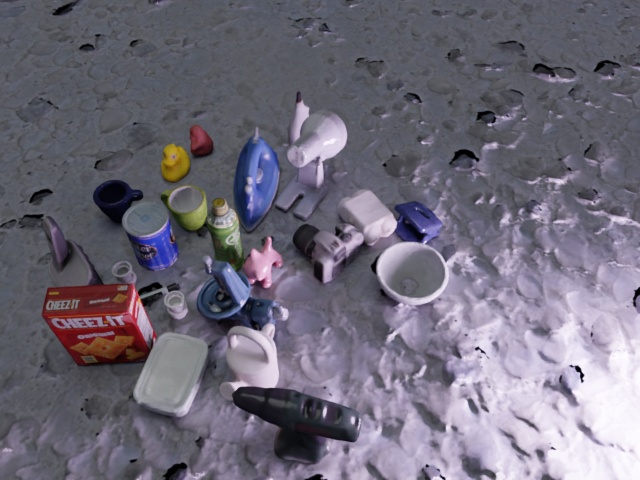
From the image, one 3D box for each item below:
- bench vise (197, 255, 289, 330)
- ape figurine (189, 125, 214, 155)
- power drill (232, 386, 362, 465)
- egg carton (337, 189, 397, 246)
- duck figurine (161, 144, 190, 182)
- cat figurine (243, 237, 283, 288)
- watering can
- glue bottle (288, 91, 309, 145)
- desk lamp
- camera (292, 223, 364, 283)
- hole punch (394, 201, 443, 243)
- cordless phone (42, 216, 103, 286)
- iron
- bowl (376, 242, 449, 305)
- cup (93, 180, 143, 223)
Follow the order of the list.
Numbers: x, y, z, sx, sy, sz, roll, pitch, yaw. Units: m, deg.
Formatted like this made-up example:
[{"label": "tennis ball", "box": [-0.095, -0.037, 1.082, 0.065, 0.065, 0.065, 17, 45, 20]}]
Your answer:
[{"label": "bench vise", "box": [-0.169, 0.108, 1.216, 0.207, 0.220, 0.121, 1, 53, -1]}, {"label": "ape figurine", "box": [-0.336, -0.282, 1.584, 0.076, 0.092, 0.078, 18, 55, 12]}, {"label": "power drill", "box": [-0.041, 0.340, 1.052, 0.229, 0.208, 0.075, 8, 53, 4]}, {"label": "egg carton", "box": [0.116, -0.059, 1.443, 0.107, 0.069, 0.150, -29, 59, -21]}, {"label": "duck figurine", "box": [-0.394, -0.221, 1.541, 0.077, 0.086, 0.104, 9, 53, 6]}, {"label": "cat figurine", "box": [-0.136, 0.050, 1.324, 0.067, 0.118, 0.128, 15, 54, 10]}, {"label": "watering can", "box": [-0.137, 0.237, 1.135, 0.101, 0.194, 0.173, 3, 53, 1]}, {"label": "glue bottle", "box": [-0.056, -0.340, 1.585, 0.037, 0.173, 0.078, 31, 58, 20]}, {"label": "desk lamp", "box": [-0.024, -0.196, 1.452, 0.117, 0.214, 0.203, 23, 56, 16]}, {"label": "camera", "box": [0.013, 0.005, 1.373, 0.136, 0.101, 0.143, 36, 60, 23]}, {"label": "hole punch", "box": [0.243, -0.051, 1.428, 0.101, 0.091, 0.108, -33, 60, -23]}, {"label": "cordless phone", "box": [-0.566, 0.044, 1.275, 0.094, 0.185, 0.147, -35, 61, -24]}, {"label": "iron", "box": [-0.171, -0.161, 1.467, 0.118, 0.141, 0.258, 2, 53, 1]}, {"label": "bowl", "box": [0.209, 0.089, 1.331, 0.167, 0.075, 0.167, 1, 53, -1]}, {"label": "cup", "box": [-0.495, -0.090, 1.434, 0.118, 0.095, 0.091, -6, 53, -6]}]
